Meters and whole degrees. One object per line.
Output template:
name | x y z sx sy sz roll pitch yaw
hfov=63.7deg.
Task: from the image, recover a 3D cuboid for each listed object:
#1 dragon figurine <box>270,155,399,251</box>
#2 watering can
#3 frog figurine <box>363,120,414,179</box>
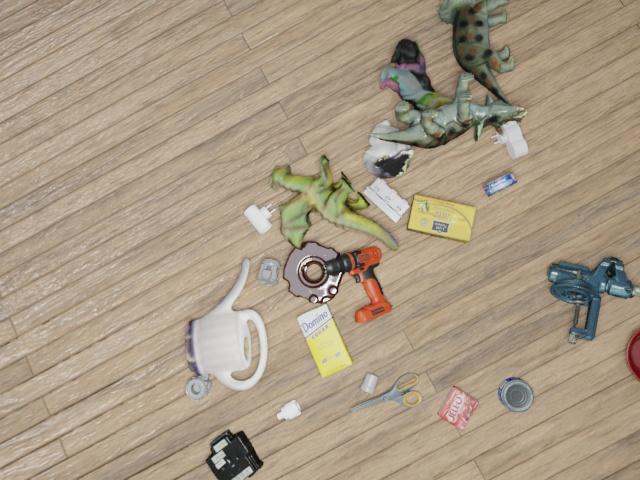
dragon figurine | 0.004 -0.071 1.418 0.242 0.415 0.121 -38 -19 6
watering can | -0.260 0.236 1.406 0.224 0.351 0.103 -10 -12 5
frog figurine | 0.183 -0.253 1.446 0.137 0.163 0.120 -29 -44 8
